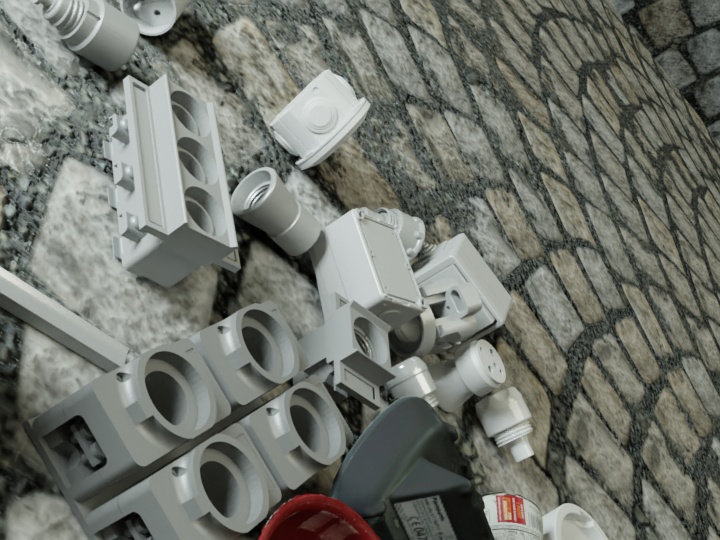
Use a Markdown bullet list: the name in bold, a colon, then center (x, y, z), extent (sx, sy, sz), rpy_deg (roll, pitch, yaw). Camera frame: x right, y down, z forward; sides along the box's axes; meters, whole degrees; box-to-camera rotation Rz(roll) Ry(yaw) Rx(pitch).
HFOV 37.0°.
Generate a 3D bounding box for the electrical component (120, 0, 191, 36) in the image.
- **electrical component**: center (-0.153, -0.218, 0.839), extent (0.043, 0.043, 0.081), rpy_deg (47, 28, -21)

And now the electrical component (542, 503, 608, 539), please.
- **electrical component**: center (0.161, 0.247, 0.852), extent (0.108, 0.060, 0.108), rpy_deg (40, 31, -31)

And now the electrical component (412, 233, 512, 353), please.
- **electrical component**: center (0.083, 0.017, 0.966), extent (0.096, 0.062, 0.061), rpy_deg (53, 27, -10)

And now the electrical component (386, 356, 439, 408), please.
- **electrical component**: center (0.046, 0.100, 0.845), extent (0.061, 0.035, 0.035), rpy_deg (63, 27, 6)

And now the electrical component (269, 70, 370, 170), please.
- **electrical component**: center (-0.035, -0.127, 0.904), extent (0.051, 0.080, 0.080), rpy_deg (46, 28, -12)

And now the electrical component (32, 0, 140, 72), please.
- **electrical component**: center (-0.187, -0.167, 0.731), extent (0.078, 0.040, 0.040), rpy_deg (28, 39, -45)

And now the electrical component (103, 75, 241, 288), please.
- **electrical component**: center (-0.124, -0.055, 0.691), extent (0.079, 0.063, 0.121), rpy_deg (28, 39, -45)

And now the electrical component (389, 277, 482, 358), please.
- **electrical component**: center (0.054, 0.041, 0.885), extent (0.057, 0.078, 0.058), rpy_deg (-12, 71, -40)

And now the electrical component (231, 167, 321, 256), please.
- **electrical component**: center (-0.061, -0.041, 0.810), extent (0.065, 0.044, 0.044), rpy_deg (43, 29, -36)

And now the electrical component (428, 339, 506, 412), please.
- **electrical component**: center (0.089, 0.089, 0.907), extent (0.045, 0.055, 0.045), rpy_deg (40, 31, -31)

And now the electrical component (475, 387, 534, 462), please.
- **electrical component**: center (0.131, 0.137, 0.941), extent (0.043, 0.043, 0.062), rpy_deg (-4, 66, -61)

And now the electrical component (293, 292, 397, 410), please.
- **electrical component**: center (-0.013, 0.062, 0.753), extent (0.042, 0.064, 0.081), rpy_deg (36, 33, -34)

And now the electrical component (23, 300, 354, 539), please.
- **electrical component**: center (-0.083, 0.090, 0.608), extent (0.105, 0.060, 0.186), rpy_deg (59, 26, 3)

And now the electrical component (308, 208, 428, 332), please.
- **electrical component**: center (0.000, 0.000, 0.845), extent (0.062, 0.061, 0.096), rpy_deg (18, 46, -52)

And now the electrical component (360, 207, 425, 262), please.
- **electrical component**: center (0.023, -0.035, 0.943), extent (0.062, 0.048, 0.048), rpy_deg (28, 39, -34)
